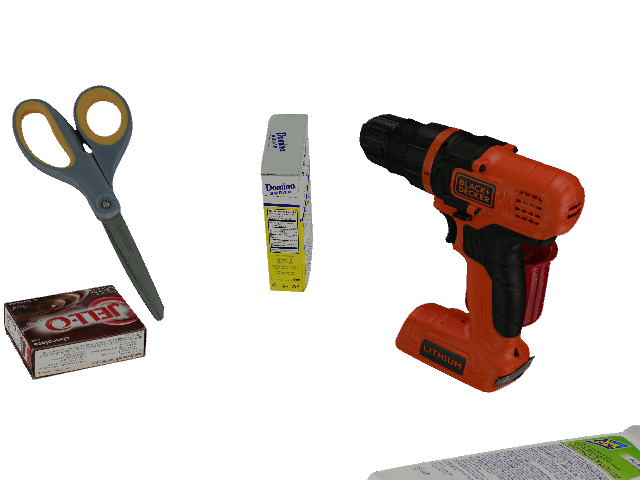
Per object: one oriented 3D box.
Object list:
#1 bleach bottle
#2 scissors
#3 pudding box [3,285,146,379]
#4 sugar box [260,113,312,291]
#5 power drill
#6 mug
[{"bbox_3d":[0.157,0.158,0.635,0.250,0.068,0.103,-7,20,-21],"label":"bleach bottle"},{"bbox_3d":[-0.147,-0.040,0.788,0.096,0.202,0.016,-39,-15,-22],"label":"scissors"},{"bbox_3d":[-0.233,0.085,1.014,0.113,0.039,0.090,-12,30,-29],"label":"pudding box"},{"bbox_3d":[-0.034,-0.037,1.111,0.048,0.093,0.176,1,-43,5],"label":"sugar box"},{"bbox_3d":[0.100,0.007,0.802,0.185,0.188,0.057,26,38,36],"label":"power drill"},{"bbox_3d":[0.192,0.032,1.119,0.093,0.081,0.117,-5,31,-11],"label":"mug"}]
